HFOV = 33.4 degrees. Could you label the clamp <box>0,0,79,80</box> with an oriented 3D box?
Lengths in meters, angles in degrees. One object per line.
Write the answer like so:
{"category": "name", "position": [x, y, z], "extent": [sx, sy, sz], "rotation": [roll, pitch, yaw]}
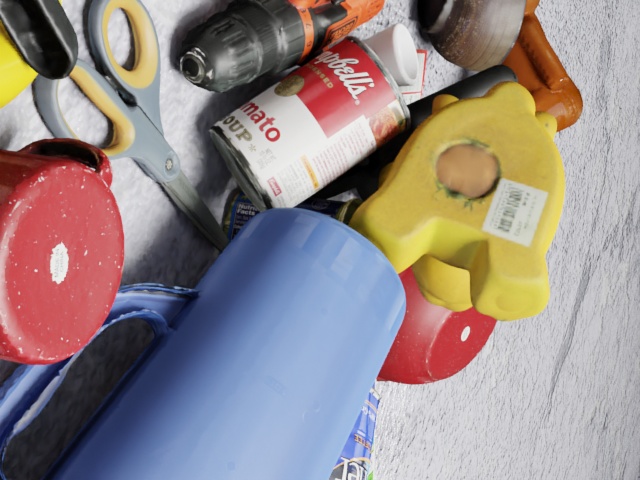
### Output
{"category": "clamp", "position": [-0.137, -0.136, 0.390], "extent": [0.120, 0.039, 0.171], "rotation": [4, 84, -66]}

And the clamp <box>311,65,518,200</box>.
{"category": "clamp", "position": [0.046, -0.072, 0.756], "extent": [0.165, 0.036, 0.209], "rotation": [-43, 160, 26]}

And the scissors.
{"category": "scissors", "position": [-0.086, -0.063, 0.585], "extent": [0.201, 0.016, 0.096], "rotation": [35, 67, -63]}

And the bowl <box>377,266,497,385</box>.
{"category": "bowl", "position": [0.103, 0.066, 0.906], "extent": [0.161, 0.055, 0.162], "rotation": [-30, 138, -31]}

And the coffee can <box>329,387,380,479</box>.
{"category": "coffee can", "position": [-0.022, 0.158, 0.666], "extent": [0.102, 0.103, 0.140], "rotation": [53, 42, -57]}

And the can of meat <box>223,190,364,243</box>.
{"category": "can of meat", "position": [-0.005, 0.001, 0.696], "extent": [0.102, 0.084, 0.057], "rotation": [15, 84, -64]}

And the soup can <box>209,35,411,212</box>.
{"category": "soup can", "position": [-0.006, -0.067, 0.639], "extent": [0.102, 0.069, 0.068], "rotation": [-34, 140, -8]}

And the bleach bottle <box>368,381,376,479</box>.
{"category": "bleach bottle", "position": [0.005, 0.108, 0.779], "extent": [0.102, 0.068, 0.251], "rotation": [-10, 105, -63]}

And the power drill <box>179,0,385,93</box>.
{"category": "power drill", "position": [0.008, -0.174, 0.604], "extent": [0.184, 0.057, 0.188], "rotation": [-40, 171, -46]}

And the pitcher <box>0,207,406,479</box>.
{"category": "pitcher", "position": [-0.057, 0.092, 0.552], "extent": [0.242, 0.145, 0.149], "rotation": [-58, 154, -33]}

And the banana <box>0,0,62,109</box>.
{"category": "banana", "position": [-0.160, -0.073, 0.408], "extent": [0.197, 0.037, 0.069], "rotation": [-39, 113, -57]}

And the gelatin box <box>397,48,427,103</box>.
{"category": "gelatin box", "position": [0.053, -0.116, 0.845], "extent": [0.089, 0.030, 0.073], "rotation": [-19, 116, -62]}

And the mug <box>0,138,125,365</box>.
{"category": "mug", "position": [-0.128, -0.003, 0.437], "extent": [0.117, 0.082, 0.093], "rotation": [-55, 144, -43]}
